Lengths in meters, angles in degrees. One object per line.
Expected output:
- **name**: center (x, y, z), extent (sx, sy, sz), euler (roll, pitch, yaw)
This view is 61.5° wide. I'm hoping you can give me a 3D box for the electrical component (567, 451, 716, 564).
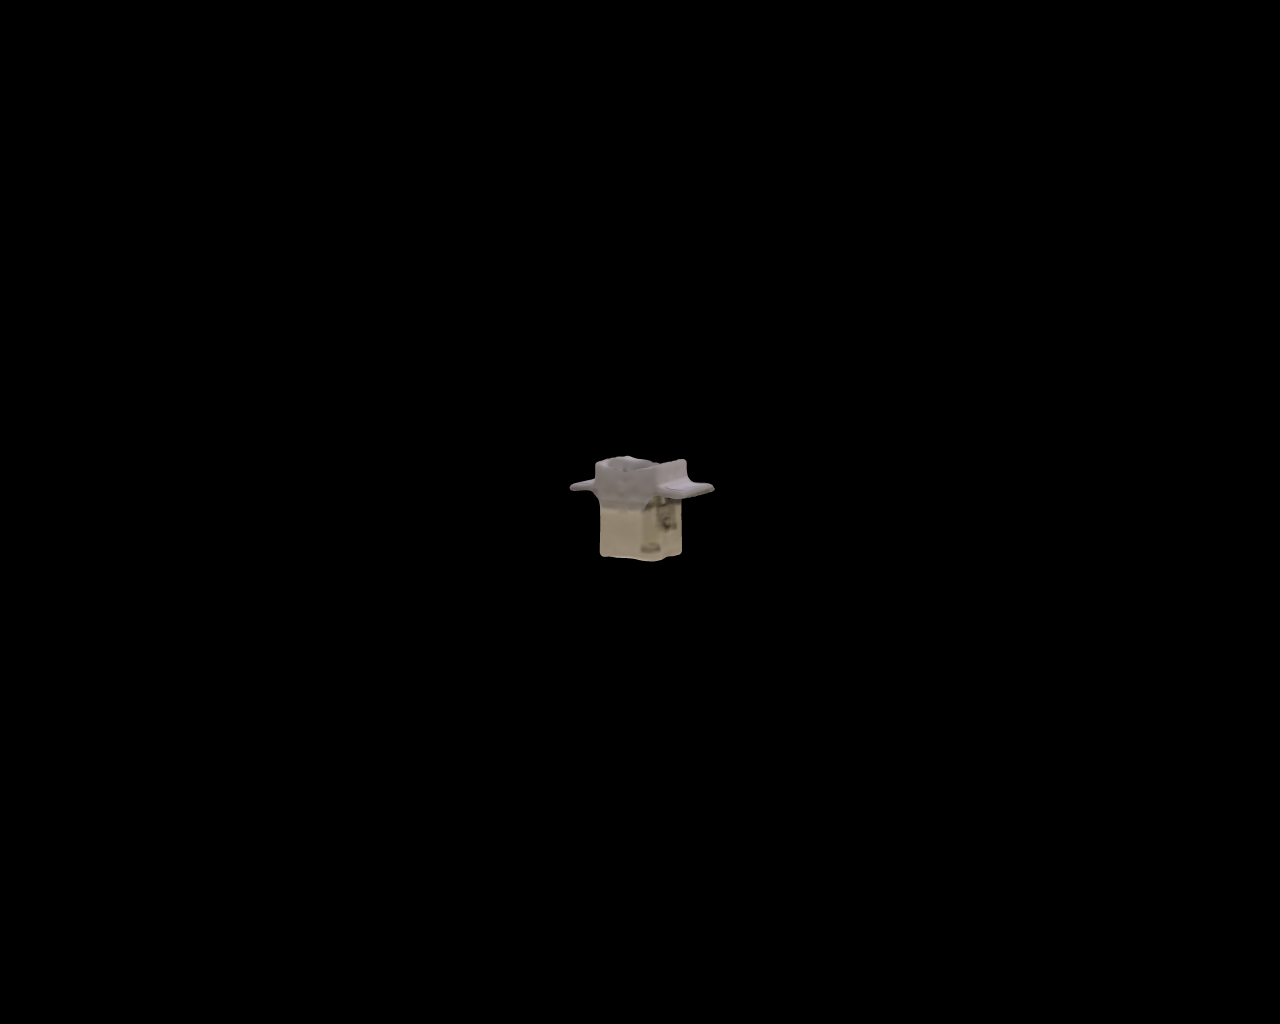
- **electrical component**: center (0.001, -0.003, 0.650), extent (0.081, 0.063, 0.042), euler (6, 11, 32)
